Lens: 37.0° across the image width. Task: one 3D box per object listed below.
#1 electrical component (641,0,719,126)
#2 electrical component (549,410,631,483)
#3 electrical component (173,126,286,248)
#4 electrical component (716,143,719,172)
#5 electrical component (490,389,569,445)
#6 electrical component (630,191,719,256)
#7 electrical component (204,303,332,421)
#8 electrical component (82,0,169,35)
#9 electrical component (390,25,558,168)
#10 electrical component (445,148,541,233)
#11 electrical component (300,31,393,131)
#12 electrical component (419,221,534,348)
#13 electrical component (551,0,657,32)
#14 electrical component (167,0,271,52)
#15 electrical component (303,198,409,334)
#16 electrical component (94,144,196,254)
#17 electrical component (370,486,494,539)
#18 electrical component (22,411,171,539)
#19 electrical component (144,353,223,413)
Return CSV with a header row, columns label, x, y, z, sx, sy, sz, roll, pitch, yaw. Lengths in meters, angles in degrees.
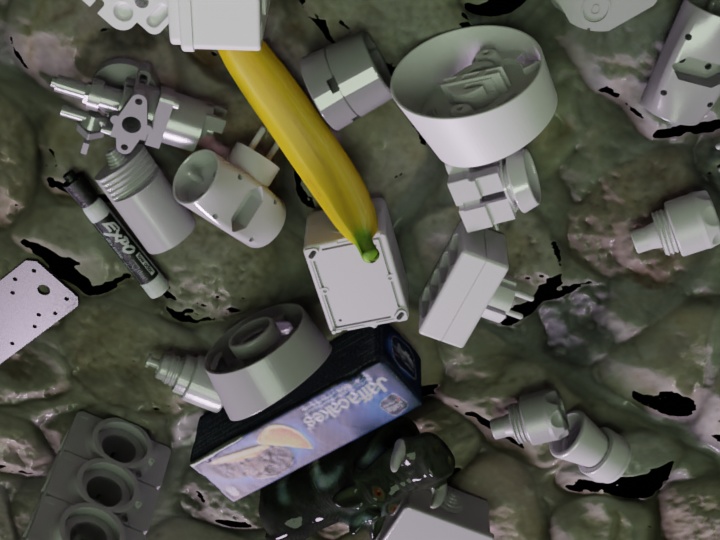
label,x,y,z,sx,sy,sz,roll,pitch,yaw
electrical component,0.240,-0.136,0.720,0.079,0.043,0.077,13,124,-5
electrical component,0.196,0.151,0.913,0.055,0.045,0.045,32,120,-18
electrical component,-0.084,-0.066,0.780,0.077,0.043,0.079,34,87,-47
electrical component,0.290,-0.087,0.750,0.079,0.044,0.077,-13,122,11
electrical component,0.141,0.126,0.901,0.062,0.043,0.043,-17,121,16
electrical component,0.232,-0.030,0.792,0.062,0.043,0.043,-19,121,17
electrical component,-0.072,0.073,0.848,0.099,0.099,0.064,-22,113,17
electrical component,-0.149,-0.195,0.694,0.078,0.057,0.058,41,117,-21
electrical component,0.078,-0.117,0.712,0.099,0.099,0.064,-23,126,17
electrical component,0.098,-0.061,0.778,0.055,0.048,0.066,-14,122,21
electrical component,-0.007,-0.130,0.732,0.047,0.055,0.055,-25,119,14
electrical component,0.096,0.017,0.828,0.076,0.047,0.083,20,123,-10
electrical component,0.153,-0.195,0.681,0.080,0.051,0.080,1,124,2
electrical component,-0.084,-0.202,0.655,0.056,0.108,0.108,2,124,-1
electrical component,0.000,0.000,0.814,0.062,0.061,0.096,-11,123,9
electrical component,-0.162,-0.056,0.796,0.043,0.043,0.081,-22,120,17
electrical component,0.063,0.239,0.977,0.100,0.048,0.099,22,122,-11
electrical component,-0.223,0.199,0.905,0.089,0.150,0.061,26,123,-14
electrical component,-0.140,0.089,0.894,0.078,0.040,0.040,23,122,-12
